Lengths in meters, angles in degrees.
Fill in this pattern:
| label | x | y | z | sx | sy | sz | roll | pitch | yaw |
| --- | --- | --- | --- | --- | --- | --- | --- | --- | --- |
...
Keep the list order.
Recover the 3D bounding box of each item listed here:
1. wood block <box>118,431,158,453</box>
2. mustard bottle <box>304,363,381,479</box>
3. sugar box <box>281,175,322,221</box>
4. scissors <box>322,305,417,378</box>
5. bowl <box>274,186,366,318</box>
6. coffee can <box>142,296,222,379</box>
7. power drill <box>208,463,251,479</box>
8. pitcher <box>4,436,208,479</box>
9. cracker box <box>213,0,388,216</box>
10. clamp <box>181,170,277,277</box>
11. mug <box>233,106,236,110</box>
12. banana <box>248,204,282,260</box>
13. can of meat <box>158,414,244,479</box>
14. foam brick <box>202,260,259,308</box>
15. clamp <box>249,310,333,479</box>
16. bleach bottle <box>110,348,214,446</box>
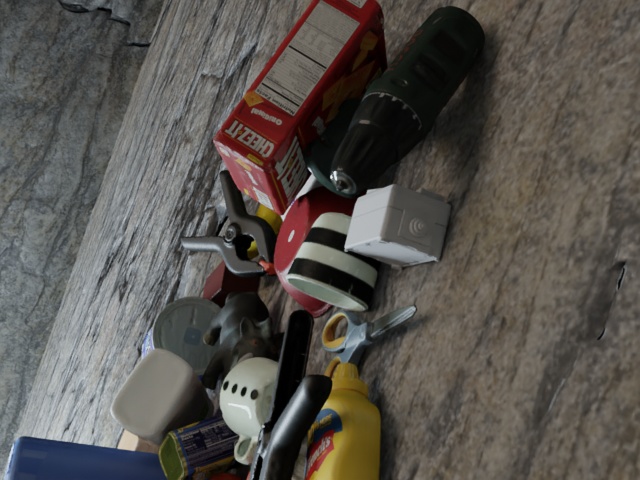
| label | x | y | z | sx | sy | sz | roll | pitch | yaw |
| --- | --- | --- | --- | --- | --- | --- | --- | --- | --- |
| wood block | -0.242 | 0.348 | 1.423 | 0.206 | 0.090 | 0.090 | -67 | 19 | 8 |
| mustard bottle | 0.018 | 0.193 | 0.918 | 0.096 | 0.058 | 0.191 | 126 | 156 | -51 |
| sugar box | -0.036 | -0.110 | 1.289 | 0.093 | 0.048 | 0.176 | -56 | 48 | 38 |
| scissors | 0.039 | 0.106 | 0.995 | 0.202 | 0.016 | 0.096 | 174 | 108 | -71 |
| bowl | -0.008 | 0.001 | 1.177 | 0.162 | 0.055 | 0.162 | -72 | 19 | 0 |
| coffee can | -0.175 | 0.137 | 1.393 | 0.140 | 0.102 | 0.103 | 135 | 150 | -69 |
| power drill | -0.089 | 0.316 | 1.093 | 0.188 | 0.057 | 0.184 | -41 | 35 | 55 |
| pitcher | -0.250 | 0.303 | 1.261 | 0.149 | 0.242 | 0.145 | 123 | 157 | -51 |
| cracker box | -0.013 | -0.146 | 1.128 | 0.213 | 0.072 | 0.164 | -56 | -13 | -9 |
| clamp | -0.113 | 0.001 | 1.372 | 0.120 | 0.039 | 0.172 | -55 | 49 | 20 |
| mug | -0.054 | -0.180 | 1.443 | 0.082 | 0.093 | 0.117 | -49 | -9 | 36 |
| banana | -0.064 | -0.057 | 1.388 | 0.070 | 0.037 | 0.198 | 23 | 102 | 48 |
| can of meat | -0.129 | 0.235 | 1.195 | 0.057 | 0.083 | 0.102 | 65 | 154 | 18 |
| foam brick | -0.119 | 0.066 | 1.419 | 0.078 | 0.051 | 0.053 | -43 | 32 | 52 |
| clamp | -0.033 | 0.178 | 0.943 | 0.164 | 0.036 | 0.210 | -128 | 53 | -78 |
| bleach bottle | -0.177 | 0.213 | 1.287 | 0.102 | 0.068 | 0.251 | -57 | -15 | -18 |
